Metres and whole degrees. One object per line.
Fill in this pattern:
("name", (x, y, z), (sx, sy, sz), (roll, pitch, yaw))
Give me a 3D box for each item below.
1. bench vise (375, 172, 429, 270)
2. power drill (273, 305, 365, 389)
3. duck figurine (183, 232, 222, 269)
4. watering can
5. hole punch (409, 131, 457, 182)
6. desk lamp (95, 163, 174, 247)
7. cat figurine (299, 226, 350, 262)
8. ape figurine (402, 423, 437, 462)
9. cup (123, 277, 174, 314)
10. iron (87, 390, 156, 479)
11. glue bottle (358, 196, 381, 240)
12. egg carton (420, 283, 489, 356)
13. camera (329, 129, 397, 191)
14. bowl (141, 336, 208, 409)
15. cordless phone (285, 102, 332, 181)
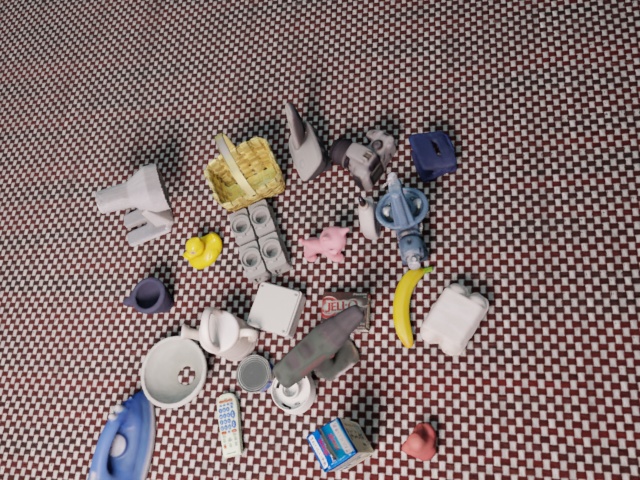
("bench vise", (0.197, -0.049, 1.267), (0.121, 0.220, 0.207), (-30, 65, 3))
("power drill", (0.016, 0.233, 1.217), (0.229, 0.209, 0.075), (-38, 65, -1))
("duck figurine", (-0.303, 0.018, 1.455), (0.104, 0.086, 0.077), (-47, 65, -5))
("watering can", (-0.231, 0.214, 1.301), (0.172, 0.194, 0.101), (-24, 65, 6))
("hole punch", (0.272, -0.212, 1.379), (0.101, 0.091, 0.108), (-22, 66, 7))
("desk lamp", (-0.457, -0.089, 1.468), (0.203, 0.214, 0.118), (-23, 65, 6))
("cat figurine", (0.012, 0.005, 1.354), (0.127, 0.118, 0.067), (-2, 69, 15))
("ape figurine", (0.201, 0.411, 1.162), (0.077, 0.092, 0.076), (-24, 65, 6))
("cup", (-0.420, 0.152, 1.431), (0.117, 0.095, 0.091), (-17, 66, 9))
("iron", (-0.459, 0.460, 1.300), (0.118, 0.142, 0.258), (3, 71, 17))
("glue bottle", (0.110, -0.063, 1.322), (0.037, 0.173, 0.078), (4, 71, 17))
("egg carton", (0.290, 0.171, 1.241), (0.107, 0.069, 0.150), (29, 80, 23))
("camera", (0.099, -0.219, 1.424), (0.136, 0.101, 0.143), (31, 81, 24))
("bowl", (-0.333, 0.316, 1.356), (0.167, 0.075, 0.167), (-5, 69, 14))
("cordless phone", (-0.045, -0.246, 1.428), (0.094, 0.185, 0.147), (-26, 65, 5))
